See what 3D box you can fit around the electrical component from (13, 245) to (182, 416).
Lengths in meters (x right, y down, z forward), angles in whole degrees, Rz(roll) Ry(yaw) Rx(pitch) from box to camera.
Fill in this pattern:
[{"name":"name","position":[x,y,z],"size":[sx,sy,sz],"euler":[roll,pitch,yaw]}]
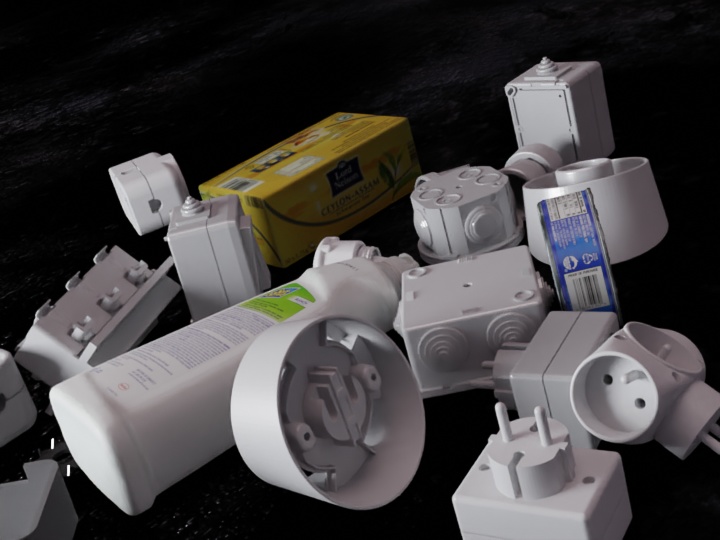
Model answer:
[{"name":"electrical component","position":[-0.188,0.037,0.770],"size":[0.078,0.063,0.121],"euler":[-50,5,33]}]

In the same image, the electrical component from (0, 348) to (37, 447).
[{"name":"electrical component","position":[-0.266,0.087,0.731],"size":[0.095,0.059,0.054],"euler":[10,35,45]}]

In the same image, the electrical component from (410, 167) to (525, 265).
[{"name":"electrical component","position":[0.079,-0.039,0.797],"size":[0.080,0.051,0.080],"euler":[-13,24,6]}]

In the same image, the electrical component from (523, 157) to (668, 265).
[{"name":"electrical component","position":[0.166,-0.044,0.768],"size":[0.099,0.064,0.099],"euler":[-14,11,3]}]

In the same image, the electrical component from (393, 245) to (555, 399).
[{"name":"electrical component","position":[0.071,0.029,0.660],"size":[0.100,0.048,0.099],"euler":[-12,24,8]}]

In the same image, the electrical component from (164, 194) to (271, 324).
[{"name":"electrical component","position":[-0.105,-0.013,0.800],"size":[0.061,0.096,0.061],"euler":[-13,24,0]}]

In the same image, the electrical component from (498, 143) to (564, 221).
[{"name":"electrical component","position":[0.130,-0.069,0.838],"size":[0.045,0.045,0.055],"euler":[2,30,35]}]

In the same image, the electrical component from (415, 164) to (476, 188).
[{"name":"electrical component","position":[0.073,-0.063,0.867],"size":[0.046,0.040,0.040],"euler":[-20,24,-22]}]

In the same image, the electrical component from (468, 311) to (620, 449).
[{"name":"electrical component","position":[0.097,0.058,0.583],"size":[0.077,0.047,0.065],"euler":[0,29,33]}]

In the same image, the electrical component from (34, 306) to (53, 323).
[{"name":"electrical component","position":[-0.221,0.041,0.829],"size":[0.040,0.040,0.046],"euler":[-1,22,30]}]

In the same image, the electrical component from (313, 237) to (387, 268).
[{"name":"electrical component","position":[0.000,0.000,0.773],"size":[0.062,0.048,0.048],"euler":[0,28,18]}]

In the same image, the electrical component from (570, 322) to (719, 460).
[{"name":"electrical component","position":[0.152,0.065,0.525],"size":[0.079,0.044,0.077],"euler":[38,24,24]}]

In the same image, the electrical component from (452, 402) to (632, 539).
[{"name":"electrical component","position":[0.079,0.092,0.484],"size":[0.066,0.076,0.047],"euler":[1,29,33]}]

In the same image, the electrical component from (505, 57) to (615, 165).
[{"name":"electrical component","position":[0.166,-0.132,0.886],"size":[0.062,0.096,0.061],"euler":[8,34,43]}]

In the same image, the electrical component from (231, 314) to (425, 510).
[{"name":"electrical component","position":[-0.017,0.073,0.567],"size":[0.064,0.099,0.099],"euler":[-2,27,42]}]

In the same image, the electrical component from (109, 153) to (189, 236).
[{"name":"electrical component","position":[-0.203,-0.077,1.051],"size":[0.059,0.053,0.095],"euler":[-23,25,-14]}]
